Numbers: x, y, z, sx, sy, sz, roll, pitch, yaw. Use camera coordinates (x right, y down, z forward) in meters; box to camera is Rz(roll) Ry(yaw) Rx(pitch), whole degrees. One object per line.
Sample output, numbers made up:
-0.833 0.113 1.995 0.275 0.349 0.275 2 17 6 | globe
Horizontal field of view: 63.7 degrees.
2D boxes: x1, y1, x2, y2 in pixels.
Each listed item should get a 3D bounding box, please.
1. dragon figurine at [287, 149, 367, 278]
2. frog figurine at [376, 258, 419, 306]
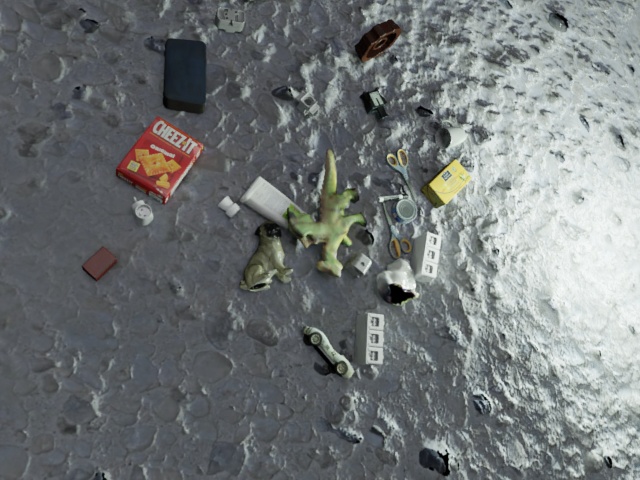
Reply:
0.005 -0.081 1.610 0.244 0.120 0.413 -13 79 -37 | dragon figurine
0.248 0.131 1.690 0.137 0.120 0.163 9 36 -9 | frog figurine
